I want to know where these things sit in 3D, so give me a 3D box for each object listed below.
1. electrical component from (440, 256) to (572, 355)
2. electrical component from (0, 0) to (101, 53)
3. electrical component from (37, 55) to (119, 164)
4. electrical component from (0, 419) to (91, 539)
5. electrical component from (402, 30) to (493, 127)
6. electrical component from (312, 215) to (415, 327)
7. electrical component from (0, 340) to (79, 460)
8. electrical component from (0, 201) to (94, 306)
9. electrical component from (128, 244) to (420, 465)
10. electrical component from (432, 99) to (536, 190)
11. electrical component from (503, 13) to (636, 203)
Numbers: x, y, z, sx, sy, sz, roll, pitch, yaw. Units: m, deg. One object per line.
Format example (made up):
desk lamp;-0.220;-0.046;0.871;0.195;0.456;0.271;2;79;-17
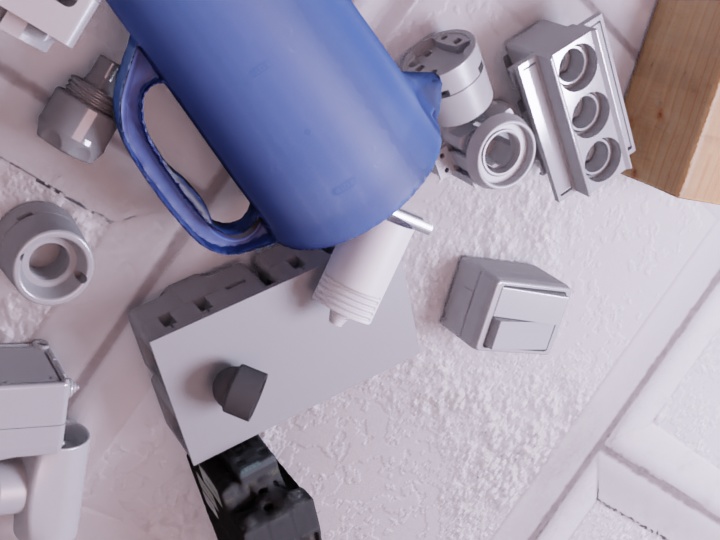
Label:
electrical component;0.126;0.031;0.873;0.096;0.061;0.061;6;109;-33
electrical component;-0.194;-0.168;0.511;0.105;0.186;0.060;29;95;-37
electrical component;-0.165;-0.099;0.650;0.043;0.043;0.062;28;94;-37
electrical component;-0.226;0.145;0.725;0.079;0.044;0.077;1;111;-31
electrical component;0.064;-0.135;0.764;0.055;0.055;0.047;-39;130;-10
electrical component;0.000;0.000;0.716;0.043;0.043;0.081;18;102;-35
electrical component;-0.228;0.085;0.686;0.096;0.062;0.061;0;111;-31
electrical component;-0.196;-0.009;0.670;0.055;0.047;0.055;-13;118;-26
electrical component;-0.059;0.043;0.768;0.186;0.060;0.105;-25;122;-19
electrical component;0.093;-0.093;0.798;0.078;0.057;0.058;-32;124;-15
electrical component;0.157;-0.125;0.818;0.079;0.063;0.121;-34;125;-14
